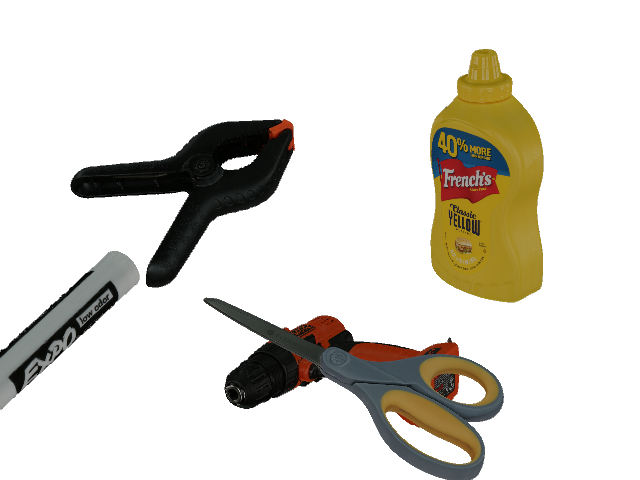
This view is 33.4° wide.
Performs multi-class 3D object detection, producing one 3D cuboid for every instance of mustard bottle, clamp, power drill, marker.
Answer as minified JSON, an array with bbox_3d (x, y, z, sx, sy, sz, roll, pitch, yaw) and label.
[{"bbox_3d":[0.128,-0.053,0.826,0.058,0.192,0.096,-22,30,-34],"label":"mustard bottle"},{"bbox_3d":[-0.098,-0.047,0.802,0.171,0.120,0.039,-38,-22,-28],"label":"clamp"},{"bbox_3d":[0.025,0.126,1.018,0.188,0.057,0.184,9,20,29],"label":"power drill"},{"bbox_3d":[-0.120,0.046,0.444,0.020,0.020,0.121,0,35,40],"label":"marker"}]

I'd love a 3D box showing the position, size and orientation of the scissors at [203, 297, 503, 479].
[{"bbox_3d":[0.029,0.072,0.664,0.202,0.016,0.096,37,47,27],"label":"scissors"}]
